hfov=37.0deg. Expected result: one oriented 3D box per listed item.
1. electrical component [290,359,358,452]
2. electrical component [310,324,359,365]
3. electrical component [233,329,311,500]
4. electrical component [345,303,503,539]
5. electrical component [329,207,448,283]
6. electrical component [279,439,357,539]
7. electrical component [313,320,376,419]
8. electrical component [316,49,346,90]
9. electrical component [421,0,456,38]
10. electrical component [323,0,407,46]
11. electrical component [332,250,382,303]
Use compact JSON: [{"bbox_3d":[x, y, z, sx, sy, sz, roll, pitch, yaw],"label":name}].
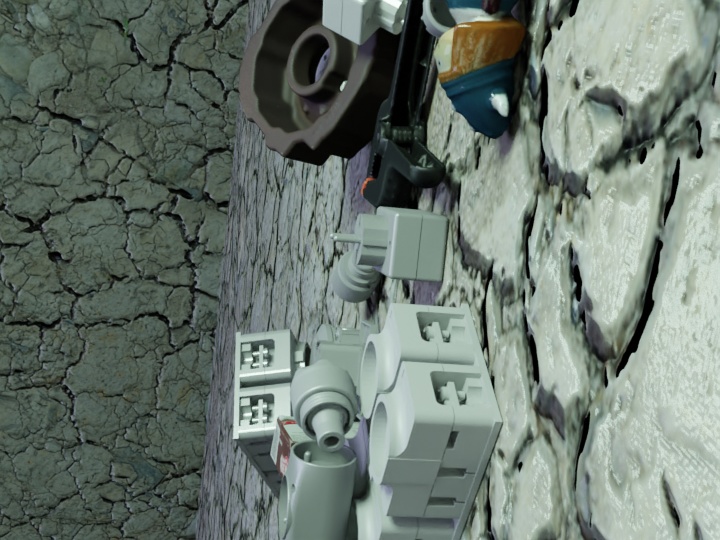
[{"bbox_3d":[-0.022,0.091,0.700,0.062,0.043,0.043,-105,23,-56],"label":"electrical component"},{"bbox_3d":[-0.016,0.090,0.964,0.080,0.051,0.080,-176,90,-79],"label":"electrical component"},{"bbox_3d":[-0.067,0.146,1.039,0.186,0.060,0.105,71,-166,-57],"label":"electrical component"},{"bbox_3d":[0.029,0.125,0.701,0.105,0.060,0.186,-100,18,-52],"label":"electrical component"},{"bbox_3d":[0.017,-0.021,0.778,0.066,0.077,0.047,-146,61,-77],"label":"electrical component"},{"bbox_3d":[-0.031,0.150,0.717,0.079,0.044,0.077,-123,39,-73],"label":"electrical component"},{"bbox_3d":[-0.009,0.083,0.902,0.042,0.064,0.081,-166,80,-79],"label":"electrical component"},{"bbox_3d":[-0.019,-0.168,1.034,0.108,0.060,0.108,-22,63,52],"label":"electrical component"},{"bbox_3d":[0.061,-0.175,0.720,0.046,0.040,0.040,-128,43,-83],"label":"electrical component"},{"bbox_3d":[0.020,-0.211,0.849,0.065,0.077,0.047,-50,-18,-28],"label":"electrical component"},{"bbox_3d":[0.000,0.000,0.948,0.078,0.040,0.040,118,154,-64],"label":"electrical component"}]
